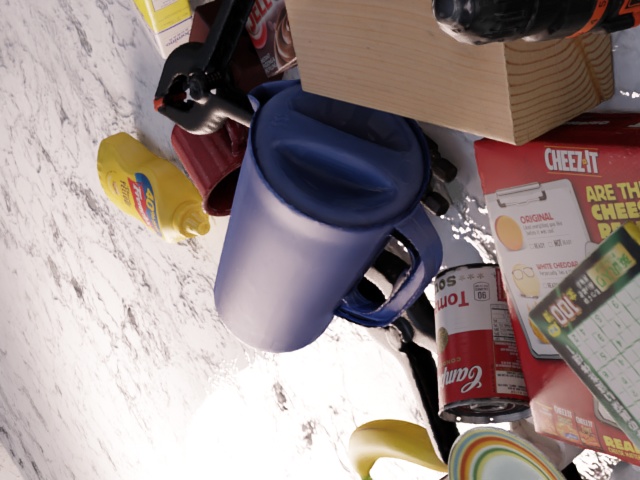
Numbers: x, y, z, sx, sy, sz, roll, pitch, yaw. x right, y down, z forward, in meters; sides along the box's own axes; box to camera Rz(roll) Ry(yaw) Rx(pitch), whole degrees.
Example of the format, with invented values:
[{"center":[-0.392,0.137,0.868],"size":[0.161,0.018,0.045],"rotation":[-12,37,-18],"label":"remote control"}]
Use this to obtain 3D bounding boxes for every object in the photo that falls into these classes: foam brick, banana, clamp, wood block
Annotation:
[{"center":[-0.072,-0.167,0.936],"size":[0.078,0.052,0.051],"rotation":[53,149,17],"label":"foam brick"},{"center":[0.072,0.200,1.018],"size":[0.069,0.037,0.198],"rotation":[44,153,-5],"label":"banana"},{"center":[0.082,0.074,0.893],"size":[0.210,0.036,0.165],"rotation":[56,151,18],"label":"clamp"},{"center":[0.075,-0.135,0.683],"size":[0.206,0.090,0.091],"rotation":[23,132,49],"label":"wood block"},{"center":[-0.090,-0.142,0.890],"size":[0.172,0.039,0.120],"rotation":[2,101,48],"label":"clamp"}]

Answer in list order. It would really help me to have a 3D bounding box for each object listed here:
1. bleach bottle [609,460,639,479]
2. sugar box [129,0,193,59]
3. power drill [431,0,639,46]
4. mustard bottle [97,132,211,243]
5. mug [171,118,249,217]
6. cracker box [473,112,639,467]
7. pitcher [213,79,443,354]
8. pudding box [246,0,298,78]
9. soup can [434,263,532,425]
[{"center":[0.248,0.248,0.739],"size":[0.103,0.068,0.251],"rotation":[17,125,52],"label":"bleach bottle"},{"center":[-0.155,-0.239,0.959],"size":[0.093,0.048,0.176],"rotation":[60,170,12],"label":"sugar box"},{"center":[0.131,-0.181,0.476],"size":[0.057,0.184,0.188],"rotation":[37,132,35],"label":"power drill"},{"center":[-0.182,-0.049,1.205],"size":[0.192,0.058,0.096],"rotation":[32,137,43],"label":"mustard bottle"},{"center":[-0.086,-0.086,0.982],"size":[0.081,0.093,0.117],"rotation":[58,166,21],"label":"mug"},{"center":[0.192,0.032,0.645],"size":[0.164,0.072,0.214],"rotation":[10,120,54],"label":"cracker box"},{"center":[-0.006,0.001,0.839],"size":[0.243,0.145,0.149],"rotation":[115,155,-56],"label":"pitcher"},{"center":[-0.025,-0.190,0.854],"size":[0.114,0.039,0.090],"rotation":[-18,97,61],"label":"pudding box"},{"center":[0.117,0.075,0.764],"size":[0.069,0.068,0.102],"rotation":[136,138,-60],"label":"soup can"}]
